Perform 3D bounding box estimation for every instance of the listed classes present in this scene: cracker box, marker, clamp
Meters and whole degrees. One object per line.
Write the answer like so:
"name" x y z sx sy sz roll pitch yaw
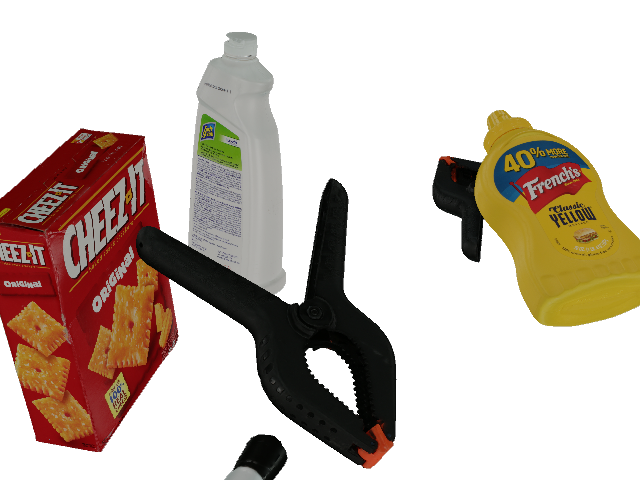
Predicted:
"cracker box" -0.189 0.039 0.883 0.072 0.214 0.164 6 33 17
"marker" -0.041 0.112 0.414 0.020 0.020 0.121 0 23 21
"clamp" -0.021 0.054 0.703 0.164 0.210 0.036 -10 -29 -26
"clamp" 0.171 -0.039 1.039 0.120 0.039 0.171 -7 34 -12

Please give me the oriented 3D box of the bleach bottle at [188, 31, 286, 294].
"bleach bottle" -0.076 -0.073 1.031 0.103 0.251 0.067 19 28 28

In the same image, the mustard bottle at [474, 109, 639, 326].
"mustard bottle" 0.171 -0.028 0.811 0.096 0.192 0.058 -12 -37 -13
